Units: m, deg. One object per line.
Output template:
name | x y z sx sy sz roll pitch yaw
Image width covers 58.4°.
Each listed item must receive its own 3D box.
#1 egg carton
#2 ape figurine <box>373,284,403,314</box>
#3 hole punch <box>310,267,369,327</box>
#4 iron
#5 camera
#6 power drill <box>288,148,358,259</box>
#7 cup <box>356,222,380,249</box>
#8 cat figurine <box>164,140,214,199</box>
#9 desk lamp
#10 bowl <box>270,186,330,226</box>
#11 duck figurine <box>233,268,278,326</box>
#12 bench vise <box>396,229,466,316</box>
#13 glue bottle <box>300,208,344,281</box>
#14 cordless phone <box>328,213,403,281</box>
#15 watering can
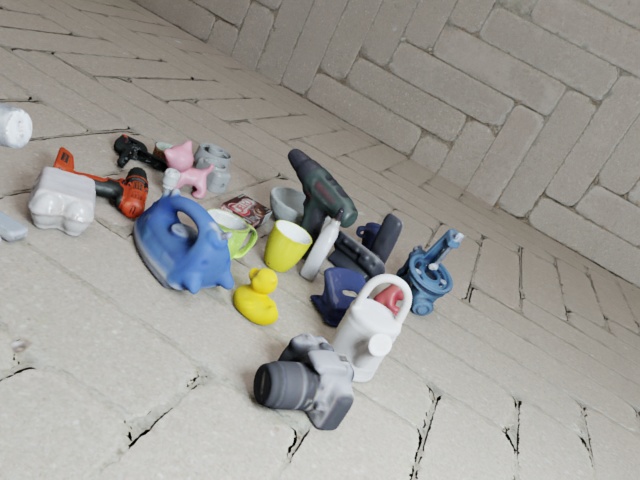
egg carton | -0.455 -0.072 1.015 0.107 0.069 0.150 16 24 -28
ape figurine | 0.160 0.130 1.259 0.076 0.092 0.078 27 21 -1
hole punch | 0.053 0.118 1.161 0.109 0.091 0.100 12 26 -35
iron | -0.250 -0.017 1.036 0.257 0.141 0.119 41 25 30
camera | -0.029 0.201 0.862 0.137 0.101 0.142 13 26 -34
power drill | -0.027 -0.073 1.337 0.229 0.208 0.076 37 23 23
cup | 0.131 0.012 1.488 0.118 0.095 0.091 14 25 -31
cat figurine | -0.313 -0.173 1.348 0.128 0.117 0.067 17 24 -24
desk lamp | -0.526 -0.127 0.858 0.203 0.213 0.118 29 21 4
bowl | -0.061 -0.067 1.465 0.168 0.074 0.167 24 22 -10
duck figurine | -0.104 0.095 1.033 0.078 0.086 0.104 5 30 -44
bench vise | 0.260 0.047 1.391 0.122 0.219 0.207 14 25 -30
glue bottle | 0.012 0.004 1.256 0.037 0.173 0.078 29 21 3
cordless phone | 0.115 0.001 1.370 0.147 0.185 0.094 37 23 23
watering can | 0.093 0.149 0.997 0.101 0.194 0.172 15 25 -29
